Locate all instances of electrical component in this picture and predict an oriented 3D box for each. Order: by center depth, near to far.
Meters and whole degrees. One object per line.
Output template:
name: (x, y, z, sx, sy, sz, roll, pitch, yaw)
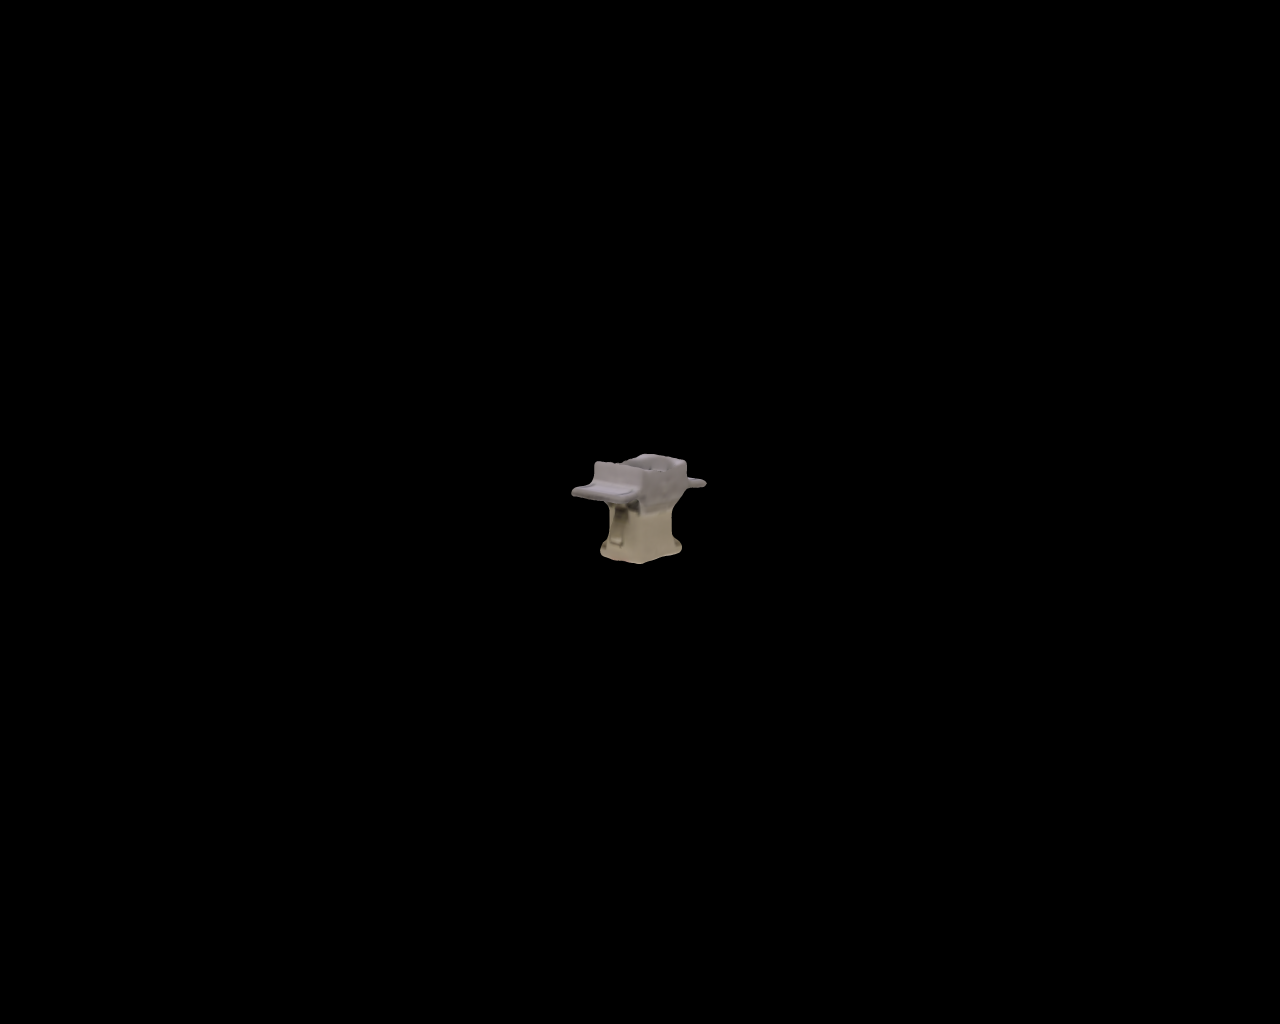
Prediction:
electrical component: (0.001, -0.003, 0.650, 0.042, 0.063, 0.081, 10, 15, 42)
